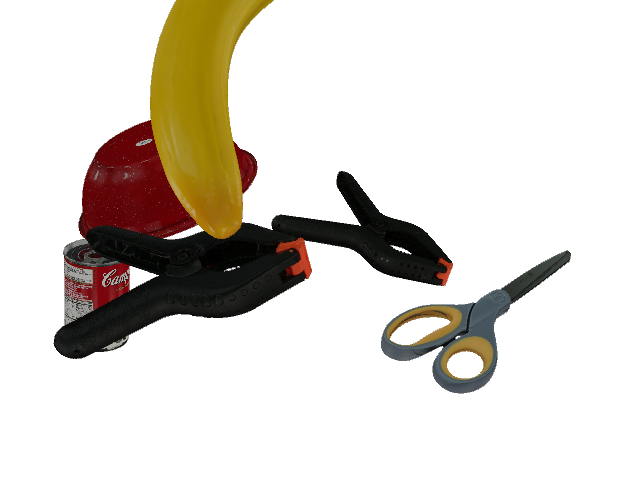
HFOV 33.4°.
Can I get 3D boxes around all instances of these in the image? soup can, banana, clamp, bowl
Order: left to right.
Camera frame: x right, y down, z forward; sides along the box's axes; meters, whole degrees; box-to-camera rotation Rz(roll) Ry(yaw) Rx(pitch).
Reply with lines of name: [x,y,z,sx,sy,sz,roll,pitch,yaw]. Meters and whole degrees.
soup can: [-0.233,0.057,1.112,0.068,0.102,0.068,4,22,-2]
bowl: [-0.137,-0.061,0.897,0.162,0.055,0.162,-15,28,8]
clamp: [-0.094,0.030,0.708,0.172,0.120,0.039,-4,-44,17]
banana: [-0.048,-0.089,0.529,0.069,0.197,0.037,12,-35,6]
clamp: [0.056,-0.004,1.265,0.210,0.036,0.164,34,40,24]

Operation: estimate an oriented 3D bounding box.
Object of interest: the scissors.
scissors: [0.143,0.063,0.834,0.201,0.016,0.096,-16,44,-23]
